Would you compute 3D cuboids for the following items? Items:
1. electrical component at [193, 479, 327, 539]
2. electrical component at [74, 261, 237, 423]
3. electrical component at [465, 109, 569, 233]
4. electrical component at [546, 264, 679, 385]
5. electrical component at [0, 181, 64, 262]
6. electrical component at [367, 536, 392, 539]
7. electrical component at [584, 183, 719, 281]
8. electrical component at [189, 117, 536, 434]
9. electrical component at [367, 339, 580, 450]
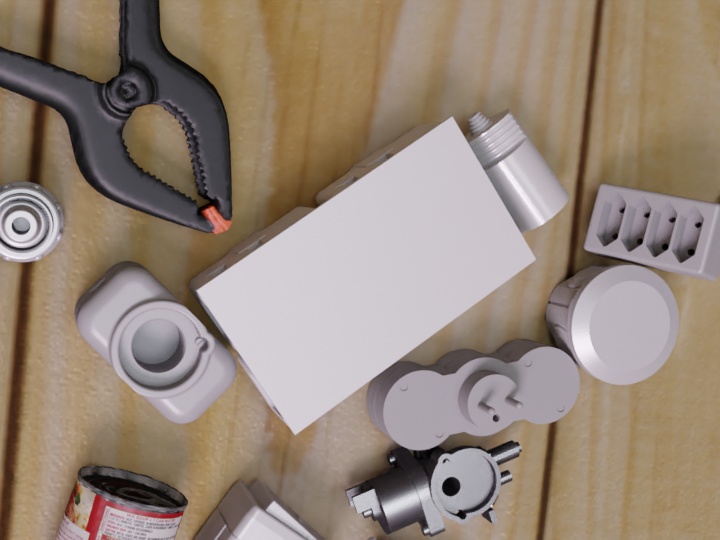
[{"bbox_3d":[-0.048,0.182,0.674,0.096,0.062,0.061,38,83,-16],"label":"electrical component"},{"bbox_3d":[-0.122,0.043,0.642,0.053,0.059,0.095,-45,105,-8],"label":"electrical component"},{"bbox_3d":[0.097,-0.069,0.706,0.043,0.043,0.081,-40,104,-10],"label":"electrical component"},{"bbox_3d":[0.171,0.035,0.733,0.080,0.051,0.080,-1,95,-17],"label":"electrical component"},{"bbox_3d":[-0.193,-0.026,0.613,0.048,0.062,0.048,-2,95,-17],"label":"electrical component"},{"bbox_3d":[0.035,0.202,0.713,0.078,0.040,0.040,37,84,-16],"label":"electrical component"},{"bbox_3d":[0.209,-0.023,0.733,0.076,0.083,0.047,14,91,-56],"label":"electrical component"},{"bbox_3d":[0.000,0.000,0.674,0.186,0.060,0.105,-35,104,-11],"label":"electrical component"},{"bbox_3d":[0.080,0.082,0.698,0.138,0.074,0.052,-9,97,-16],"label":"electrical component"}]
